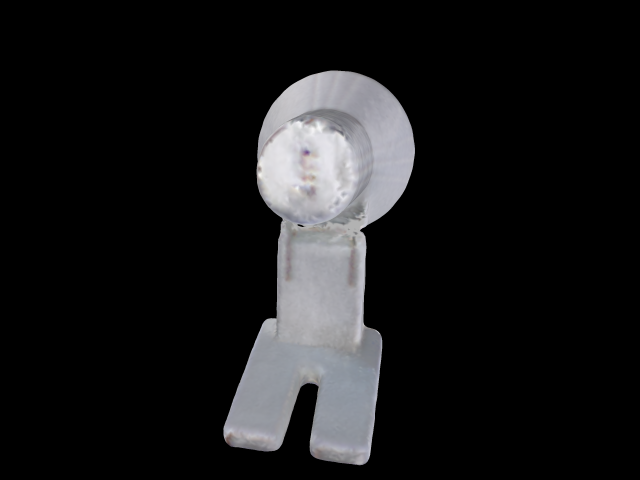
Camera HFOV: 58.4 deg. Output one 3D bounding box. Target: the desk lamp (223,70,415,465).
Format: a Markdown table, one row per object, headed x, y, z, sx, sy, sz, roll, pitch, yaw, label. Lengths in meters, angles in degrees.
| x | y | z | sx | sy | sz | roll | pitch | yaw | label |
| --- | --- | --- | --- | --- | --- | --- | --- | --- | --- |
| 0.004 | 0.001 | 0.400 | 0.118 | 0.214 | 0.203 | 4 | 30 | 7 | desk lamp |
